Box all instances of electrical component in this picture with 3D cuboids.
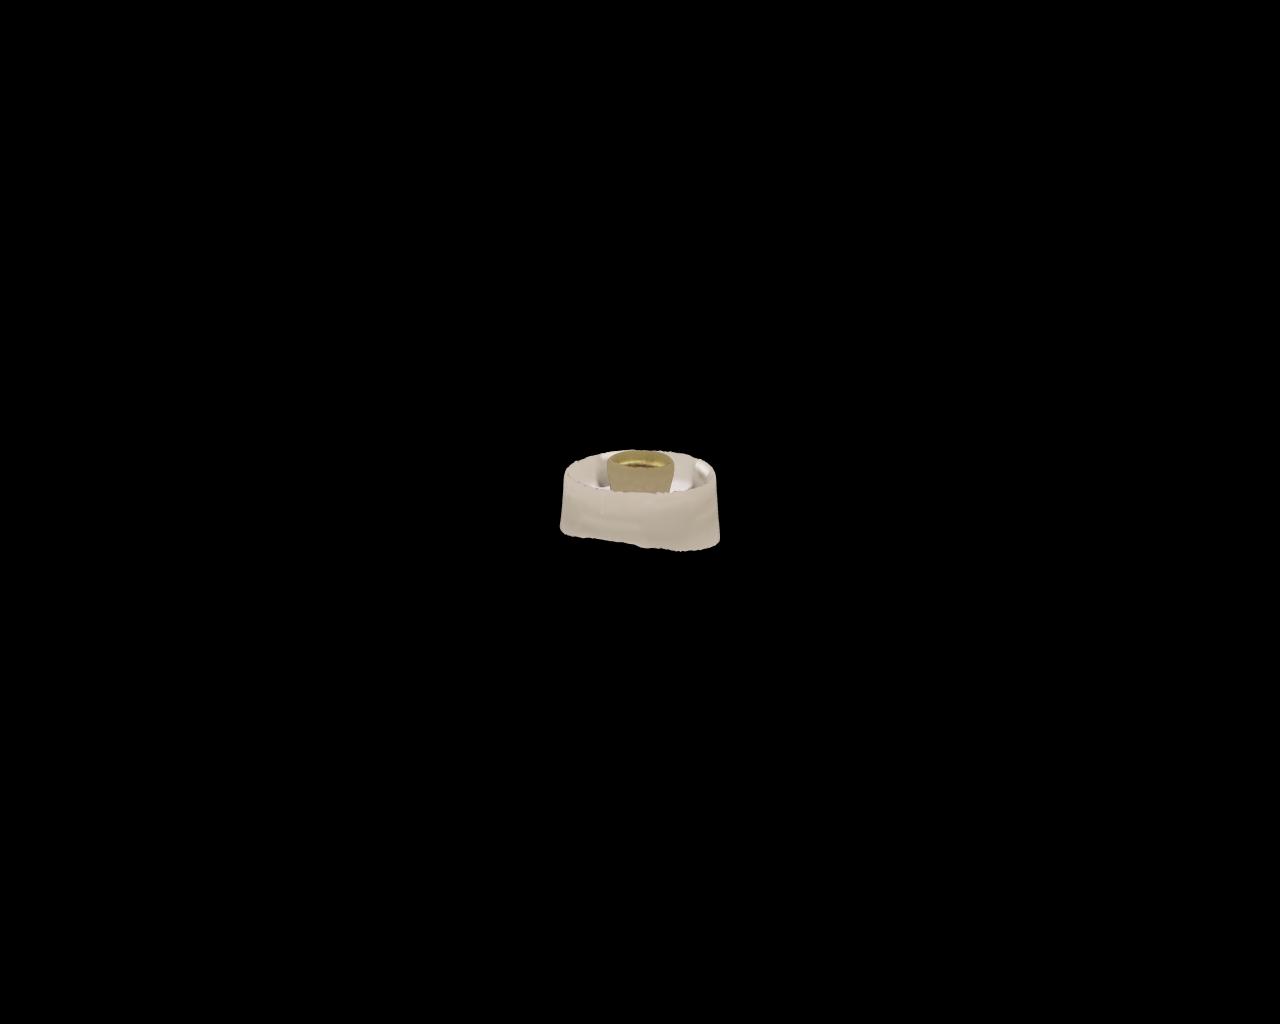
[{"bbox_3d":[0.001,-0.003,0.650,0.099,0.064,0.099,0,20,0],"label":"electrical component"}]
